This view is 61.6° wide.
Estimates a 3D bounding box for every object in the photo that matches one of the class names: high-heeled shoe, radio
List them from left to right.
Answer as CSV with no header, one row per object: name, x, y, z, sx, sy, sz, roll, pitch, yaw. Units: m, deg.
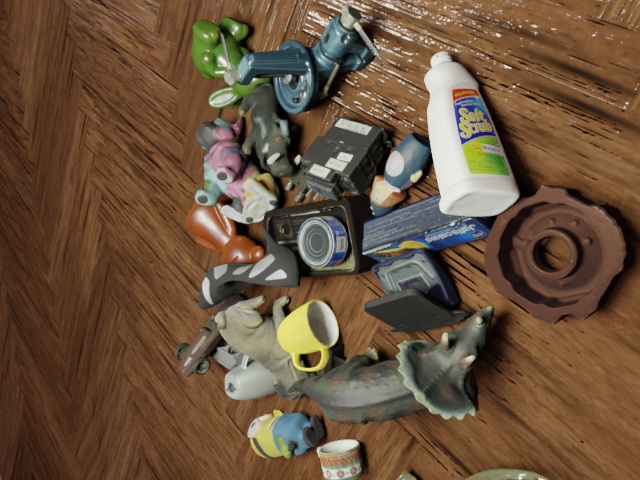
high-heeled shoe,-0.129,0.091,0.976,0.248,0.086,0.145,-47,53,25
radio,-0.002,-0.003,0.961,0.230,0.073,0.131,-6,90,43

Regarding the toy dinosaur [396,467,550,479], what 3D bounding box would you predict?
toy dinosaur,0.174,0.458,0.827,0.199,0.105,0.470,38,127,26

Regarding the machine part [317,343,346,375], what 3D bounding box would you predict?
machine part,0.050,0.237,0.961,0.139,0.039,0.084,19,101,42

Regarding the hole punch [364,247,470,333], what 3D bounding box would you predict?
hole punch,0.143,0.081,0.826,0.142,0.115,0.092,-26,40,39

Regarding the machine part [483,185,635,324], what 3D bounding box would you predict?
machine part,0.304,0.017,0.694,0.180,0.056,0.179,5,98,44

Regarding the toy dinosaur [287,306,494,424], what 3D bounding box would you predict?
toy dinosaur,0.081,0.218,0.800,0.405,0.192,0.131,-21,71,24

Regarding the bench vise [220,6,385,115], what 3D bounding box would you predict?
bench vise,-0.035,-0.283,0.871,0.224,0.240,0.129,-27,79,57

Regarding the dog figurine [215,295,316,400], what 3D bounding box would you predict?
dog figurine,-0.104,0.214,1.017,0.121,0.172,0.190,-49,54,46

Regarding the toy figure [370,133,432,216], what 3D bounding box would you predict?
toy figure,0.121,-0.097,0.855,0.154,0.058,0.064,-59,19,31

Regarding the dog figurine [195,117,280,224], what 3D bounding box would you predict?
dog figurine,-0.166,-0.154,1.088,0.108,0.191,0.219,-46,30,35

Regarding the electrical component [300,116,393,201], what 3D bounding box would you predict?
electrical component,0.037,-0.132,0.885,0.115,0.058,0.134,27,75,40

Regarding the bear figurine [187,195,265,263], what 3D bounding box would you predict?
bear figurine,-0.179,-0.009,1.117,0.196,0.132,0.120,39,121,13

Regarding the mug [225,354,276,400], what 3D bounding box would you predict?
mug,-0.137,0.273,1.089,0.081,0.107,0.109,16,107,39

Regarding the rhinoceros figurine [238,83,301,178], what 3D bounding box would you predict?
rhinoceros figurine,-0.090,-0.202,1.015,0.112,0.073,0.190,-30,66,41

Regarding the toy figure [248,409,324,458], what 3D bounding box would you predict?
toy figure,-0.070,0.386,1.056,0.180,0.082,0.089,-17,80,40

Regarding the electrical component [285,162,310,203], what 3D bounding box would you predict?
electrical component,-0.032,-0.120,1.014,0.063,0.021,0.094,51,124,27

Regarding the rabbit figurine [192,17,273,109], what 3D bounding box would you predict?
rabbit figurine,-0.176,-0.336,1.070,0.170,0.121,0.159,41,125,15

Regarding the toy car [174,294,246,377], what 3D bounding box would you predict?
toy car,-0.230,0.194,1.135,0.089,0.053,0.202,24,66,40

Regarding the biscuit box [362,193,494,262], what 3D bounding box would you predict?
biscuit box,0.158,-0.019,0.811,0.203,0.059,0.063,-20,54,42
